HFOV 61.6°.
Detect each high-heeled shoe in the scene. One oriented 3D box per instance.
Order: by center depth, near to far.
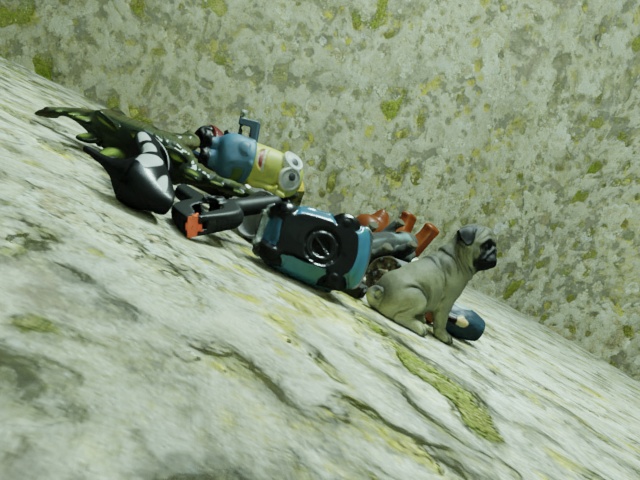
[{"bbox_3d":[-0.219,-0.082,0.747,0.145,0.086,0.248,32,9,8],"label":"high-heeled shoe"}]

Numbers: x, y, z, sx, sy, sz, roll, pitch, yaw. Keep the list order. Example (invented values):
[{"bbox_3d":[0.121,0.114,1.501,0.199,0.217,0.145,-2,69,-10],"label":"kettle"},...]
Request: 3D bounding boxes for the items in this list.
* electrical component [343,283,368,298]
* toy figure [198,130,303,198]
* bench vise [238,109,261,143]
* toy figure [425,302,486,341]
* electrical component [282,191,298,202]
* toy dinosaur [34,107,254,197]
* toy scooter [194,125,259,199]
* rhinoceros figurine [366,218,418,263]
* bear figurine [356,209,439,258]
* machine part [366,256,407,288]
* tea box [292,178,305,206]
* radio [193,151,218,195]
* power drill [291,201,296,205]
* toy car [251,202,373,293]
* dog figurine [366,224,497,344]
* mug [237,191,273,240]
[{"bbox_3d":[0.043,0.070,0.843,0.063,0.021,0.094,29,5,16],"label":"electrical component"},{"bbox_3d":[-0.112,-0.127,0.894,0.180,0.082,0.089,15,7,-18],"label":"toy figure"},{"bbox_3d":[-0.194,-0.214,1.401,0.224,0.240,0.129,10,12,-10],"label":"bench vise"},{"bbox_3d":[0.214,0.129,0.952,0.154,0.058,0.064,25,-35,-3],"label":"toy figure"},{"bbox_3d":[-0.063,-0.062,0.988,0.102,0.045,0.078,104,-34,-62],"label":"electrical component"},{"bbox_3d":[-0.294,-0.154,0.972,0.472,0.105,0.198,19,11,-3],"label":"toy dinosaur"},{"bbox_3d":[-0.165,-0.159,1.093,0.135,0.075,0.184,-11,64,-47],"label":"toy scooter"},{"bbox_3d":[0.130,0.019,1.045,0.190,0.112,0.073,-1,50,-50],"label":"rhinoceros figurine"},{"bbox_3d":[0.155,-0.025,1.215,0.195,0.132,0.120,33,2,-38],"label":"bear figurine"},{"bbox_3d":[0.152,0.077,1.012,0.079,0.079,0.243,30,7,29],"label":"machine part"},{"bbox_3d":[-0.125,-0.126,1.171,0.170,0.068,0.098,4,55,-16],"label":"tea box"},{"bbox_3d":[-0.248,-0.146,1.276,0.230,0.073,0.131,29,4,1],"label":"radio"},{"bbox_3d":[-0.002,-0.003,1.111,0.207,0.086,0.232,36,10,19],"label":"power drill"},{"bbox_3d":[-0.015,0.015,0.753,0.162,0.109,0.103,15,-17,-6],"label":"toy car"},{"bbox_3d":[0.175,0.044,0.837,0.172,0.190,0.121,21,8,-41],"label":"dog figurine"},{"bbox_3d":[-0.085,-0.025,0.901,0.110,0.081,0.107,13,-14,39],"label":"mug"}]
